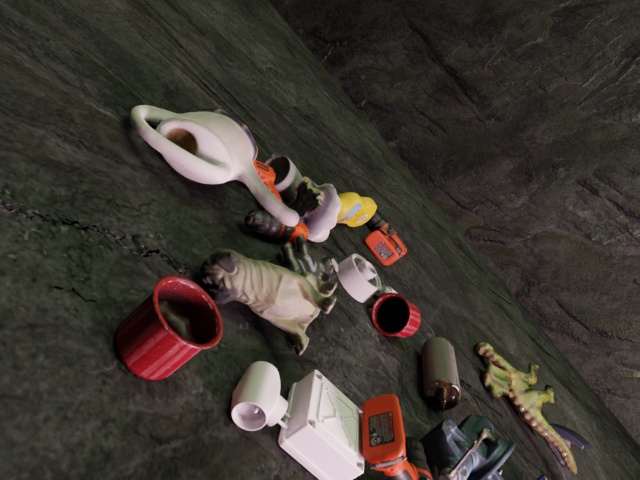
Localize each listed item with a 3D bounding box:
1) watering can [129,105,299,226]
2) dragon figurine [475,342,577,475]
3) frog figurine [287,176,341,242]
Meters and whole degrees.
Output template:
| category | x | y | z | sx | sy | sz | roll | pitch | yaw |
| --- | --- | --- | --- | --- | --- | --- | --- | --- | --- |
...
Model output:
| category | x | y | z | sx | sy | sz | roll | pitch | yaw |
| --- | --- | --- | --- | --- | --- | --- | --- | --- | --- |
| watering can | -0.172 | -0.145 | 0.931 | 0.347 | 0.102 | 0.228 | 32 | 22 | -1 |
| dragon figurine | 0.551 | 0.445 | 1.460 | 0.241 | 0.120 | 0.419 | 21 | 28 | -21 |
| frog figurine | 0.004 | -0.059 | 1.170 | 0.157 | 0.122 | 0.140 | 36 | 55 | -55 |
